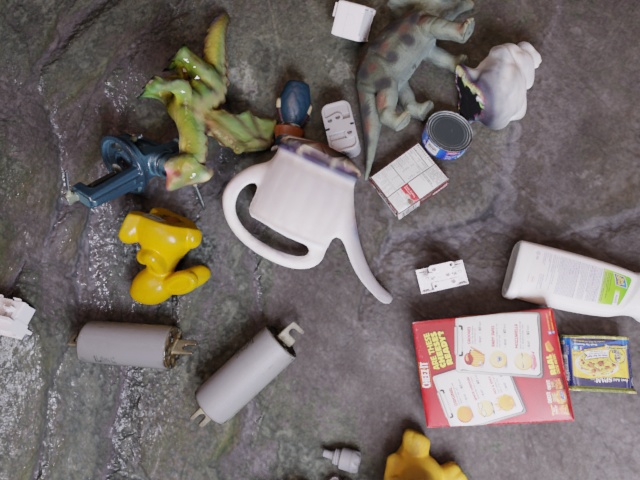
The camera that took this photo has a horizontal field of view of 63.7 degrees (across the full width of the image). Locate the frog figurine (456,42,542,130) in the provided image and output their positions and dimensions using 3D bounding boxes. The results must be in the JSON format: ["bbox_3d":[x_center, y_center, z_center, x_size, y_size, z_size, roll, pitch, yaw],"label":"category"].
[{"bbox_3d":[0.325,-0.271,0.890,0.160,0.124,0.135,-25,110,-5],"label":"frog figurine"}]

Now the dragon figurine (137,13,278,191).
[{"bbox_3d":[-0.186,-0.256,0.961,0.241,0.120,0.419,39,54,-15],"label":"dragon figurine"}]

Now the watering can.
[{"bbox_3d":[0.003,-0.045,0.901,0.348,0.104,0.223,25,95,3],"label":"watering can"}]
